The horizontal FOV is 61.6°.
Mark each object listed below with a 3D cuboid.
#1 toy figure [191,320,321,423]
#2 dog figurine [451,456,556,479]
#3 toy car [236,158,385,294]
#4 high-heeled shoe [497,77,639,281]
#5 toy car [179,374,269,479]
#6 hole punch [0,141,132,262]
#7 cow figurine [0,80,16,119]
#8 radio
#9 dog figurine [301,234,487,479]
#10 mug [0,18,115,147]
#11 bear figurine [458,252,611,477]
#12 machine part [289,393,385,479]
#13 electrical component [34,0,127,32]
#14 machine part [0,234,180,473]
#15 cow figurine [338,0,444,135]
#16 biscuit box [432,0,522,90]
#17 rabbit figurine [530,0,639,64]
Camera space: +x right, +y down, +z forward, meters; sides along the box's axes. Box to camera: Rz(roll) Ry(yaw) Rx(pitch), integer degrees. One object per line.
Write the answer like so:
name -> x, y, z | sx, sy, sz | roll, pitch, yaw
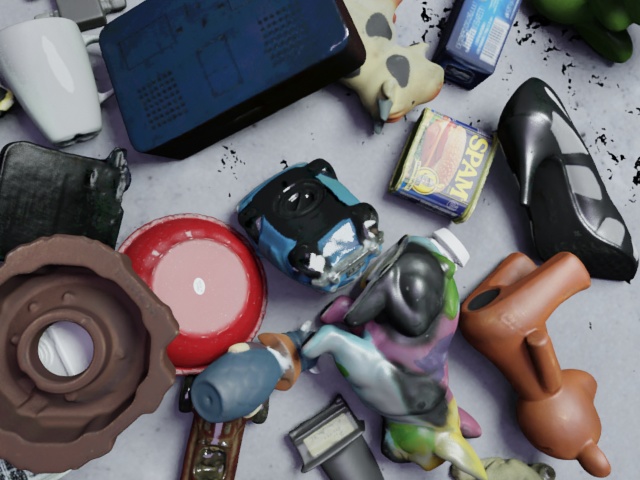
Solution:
toy figure -> -0.053, 0.120, 0.515 | 0.058, 0.154, 0.064 | 26, 114, 28
dog figurine -> 0.188, 0.291, 0.493 | 0.121, 0.190, 0.172 | 40, 82, -3
toy car -> -0.001, -0.002, 0.526 | 0.109, 0.162, 0.102 | -38, 137, -12
high-heeled shoe -> 0.270, -0.057, 0.572 | 0.248, 0.086, 0.145 | 30, 63, -34
toy car -> -0.109, 0.227, 0.533 | 0.089, 0.053, 0.202 | 13, 85, -9
hole punch -> -0.257, -0.028, 0.520 | 0.115, 0.092, 0.142 | 14, 82, -35
cow figurine -> -0.382, -0.114, 0.512 | 0.167, 0.068, 0.098 | -39, 98, -6
radio -> -0.086, -0.179, 0.503 | 0.230, 0.073, 0.131 | -23, 88, 16
dog figurine -> 0.103, 0.126, 0.525 | 0.219, 0.108, 0.191 | 44, 109, -5
mug -> -0.247, -0.151, 0.528 | 0.109, 0.081, 0.107 | -23, 100, -29
bear figurine -> 0.234, 0.124, 0.544 | 0.132, 0.120, 0.196 | -39, 94, -11
machine part -> 0.031, 0.237, 0.555 | 0.084, 0.039, 0.139 | -35, 89, -16
electrical component -> -0.251, -0.250, 0.554 | 0.094, 0.021, 0.063 | -18, 89, -7
machine part -> -0.202, 0.087, 0.428 | 0.179, 0.056, 0.179 | 1, 86, -11
cow figurine -> 0.036, -0.195, 0.553 | 0.195, 0.085, 0.127 | 24, 87, -2
biscuit box -> 0.186, -0.270, 0.585 | 0.059, 0.063, 0.202 | 23, 85, -6
rabbit figurine -> 0.312, -0.271, 0.567 | 0.159, 0.170, 0.121 | 25, 85, -47
